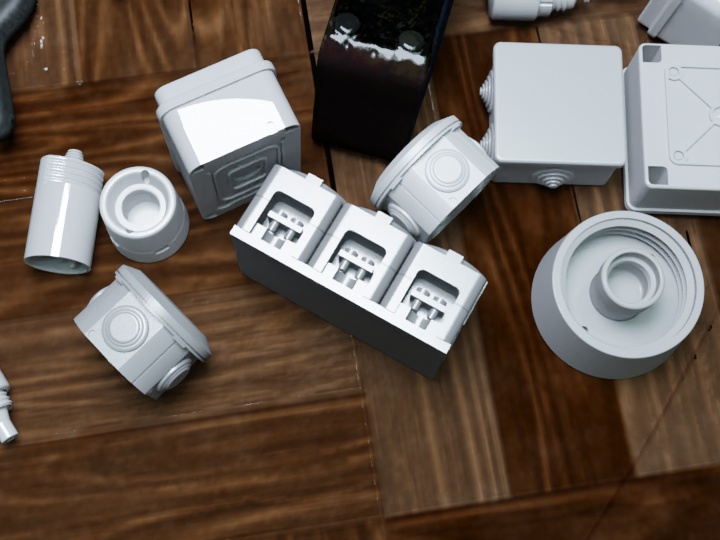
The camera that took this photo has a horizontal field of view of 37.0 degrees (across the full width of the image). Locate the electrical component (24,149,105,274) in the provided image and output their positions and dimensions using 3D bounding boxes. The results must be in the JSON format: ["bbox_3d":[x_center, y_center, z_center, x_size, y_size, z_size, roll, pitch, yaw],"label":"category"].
[{"bbox_3d":[-0.197,-0.042,0.721,0.043,0.043,0.081,4,74,0],"label":"electrical component"}]

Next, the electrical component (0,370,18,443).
[{"bbox_3d":[-0.240,0.083,0.689,0.035,0.035,0.061,-33,80,-10],"label":"electrical component"}]

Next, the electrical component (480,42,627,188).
[{"bbox_3d":[0.134,-0.106,0.746,0.100,0.048,0.099,2,74,-1],"label":"electrical component"}]

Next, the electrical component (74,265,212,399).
[{"bbox_3d":[-0.137,0.039,0.681,0.051,0.080,0.080,-44,80,-7],"label":"electrical component"}]

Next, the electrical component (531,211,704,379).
[{"bbox_3d":[0.172,0.013,0.706,0.108,0.060,0.108,0,74,-2],"label":"electrical component"}]

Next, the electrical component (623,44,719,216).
[{"bbox_3d":[0.240,-0.095,0.742,0.109,0.056,0.108,2,74,-1],"label":"electrical component"}]

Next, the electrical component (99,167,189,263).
[{"bbox_3d":[-0.145,-0.038,0.719,0.055,0.047,0.055,0,74,-1],"label":"electrical component"}]

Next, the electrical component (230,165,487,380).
[{"bbox_3d":[0.000,0.000,0.690,0.150,0.089,0.061,29,75,7],"label":"electrical component"}]

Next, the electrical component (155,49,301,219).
[{"bbox_3d":[-0.084,-0.086,0.701,0.078,0.113,0.057,-25,79,-9],"label":"electrical component"}]

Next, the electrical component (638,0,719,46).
[{"bbox_3d":[0.257,-0.215,0.766,0.057,0.078,0.113,34,76,5],"label":"electrical component"}]

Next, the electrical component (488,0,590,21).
[{"bbox_3d":[0.127,-0.200,0.777,0.078,0.040,0.040,1,74,-1],"label":"electrical component"}]

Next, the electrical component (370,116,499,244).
[{"bbox_3d":[0.049,-0.059,0.715,0.051,0.080,0.080,45,78,5],"label":"electrical component"}]
